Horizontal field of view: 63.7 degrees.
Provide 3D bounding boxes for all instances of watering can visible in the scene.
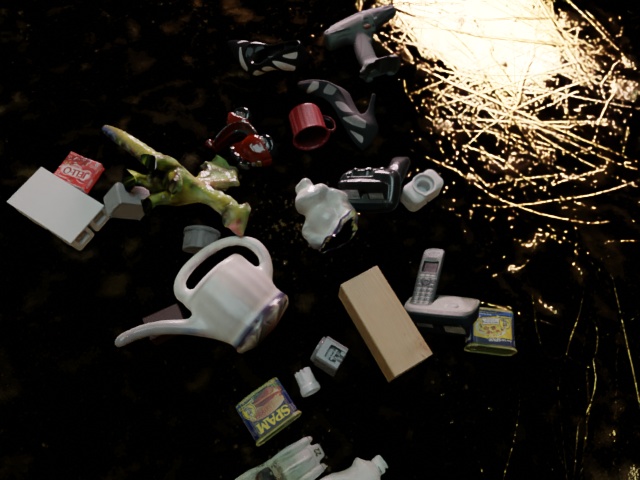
[{"bbox_3d":[-0.208,0.139,1.030,0.354,0.225,0.102,-47,-8,-31],"label":"watering can"}]

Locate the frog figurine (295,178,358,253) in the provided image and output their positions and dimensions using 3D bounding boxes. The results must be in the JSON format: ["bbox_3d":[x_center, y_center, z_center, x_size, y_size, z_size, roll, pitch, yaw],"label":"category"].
[{"bbox_3d":[0.003,-0.058,1.148,0.123,0.135,0.162,3,35,-51],"label":"frog figurine"}]

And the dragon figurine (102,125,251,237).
[{"bbox_3d":[-0.300,-0.151,1.166,0.244,0.120,0.416,-9,48,-46],"label":"dragon figurine"}]
